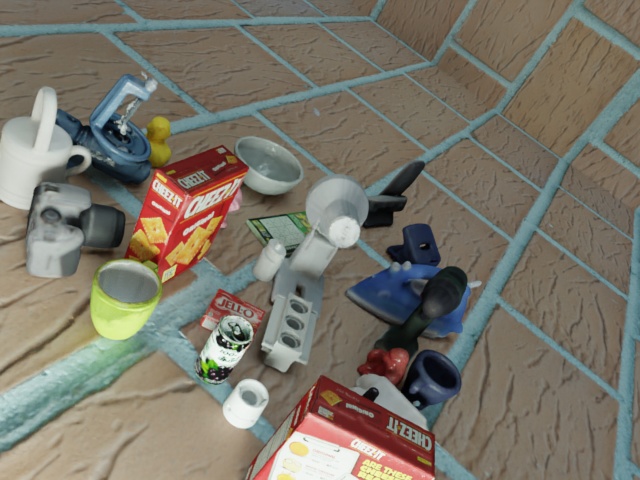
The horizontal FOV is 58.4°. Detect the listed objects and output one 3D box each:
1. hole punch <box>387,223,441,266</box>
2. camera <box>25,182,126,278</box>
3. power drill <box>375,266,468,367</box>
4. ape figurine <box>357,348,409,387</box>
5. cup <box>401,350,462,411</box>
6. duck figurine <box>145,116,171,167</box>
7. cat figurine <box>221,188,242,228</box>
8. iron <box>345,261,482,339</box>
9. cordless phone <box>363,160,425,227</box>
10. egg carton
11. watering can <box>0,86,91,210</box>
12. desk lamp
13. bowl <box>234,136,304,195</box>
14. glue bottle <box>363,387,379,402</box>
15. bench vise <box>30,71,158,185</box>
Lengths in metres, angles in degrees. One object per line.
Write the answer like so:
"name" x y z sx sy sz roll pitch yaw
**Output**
"hole punch" 0.231 0.022 1.334 0.109 0.091 0.101 -7 50 -44
"camera" -0.371 -0.022 0.879 0.137 0.100 0.143 10 40 -31
"power drill" 0.191 0.138 1.045 0.075 0.208 0.230 39 34 10
"ape figurine" 0.120 0.219 0.989 0.076 0.092 0.077 21 35 -18
"cup" 0.175 0.255 0.986 0.118 0.095 0.091 -13 54 -48
"duck figurine" -0.332 -0.207 1.161 0.078 0.086 0.104 17 37 -23
"cat figurine" -0.186 -0.088 1.102 0.067 0.117 0.127 18 36 -22
"iron" 0.195 0.100 1.159 0.259 0.141 0.118 19 36 -21
"cordless phone" 0.164 -0.126 1.381 0.148 0.185 0.094 -12 53 -47
"egg carton" 0.098 0.286 0.906 0.150 0.069 0.107 44 35 16
"watering can" -0.449 -0.149 0.891 0.173 0.194 0.100 -14 55 -48
"desk lamp" 0.010 0.004 1.061 0.118 0.213 0.203 24 34 -13
"bowl" -0.124 -0.153 1.277 0.168 0.074 0.167 22 35 -16
"glue bottle" 0.035 0.258 0.794 0.078 0.173 0.037 46 35 19
"bench vise" -0.377 -0.200 0.993 0.208 0.219 0.121 1 45 -39
